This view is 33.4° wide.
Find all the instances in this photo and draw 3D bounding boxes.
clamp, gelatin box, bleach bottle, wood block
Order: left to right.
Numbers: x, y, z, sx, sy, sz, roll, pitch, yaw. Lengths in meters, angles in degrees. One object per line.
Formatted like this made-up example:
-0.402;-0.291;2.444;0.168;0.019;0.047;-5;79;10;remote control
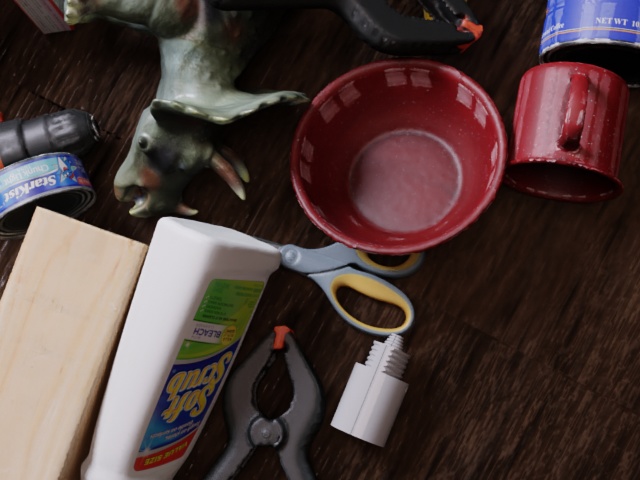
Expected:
-0.222;-0.212;0.842;0.030;0.089;0.073;-7;82;3;gelatin box
-0.196;0.092;0.796;0.090;0.091;0.206;19;83;6;wood block
-0.113;0.112;0.789;0.068;0.102;0.251;23;96;33;bleach bottle
-0.048;0.151;0.804;0.120;0.039;0.171;-1;77;-1;clamp
0.022;-0.189;0.783;0.210;0.036;0.164;33;64;-12;clamp

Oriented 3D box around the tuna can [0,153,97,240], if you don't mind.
-0.218;-0.033;0.818;0.086;0.086;0.034;-24;79;0;tuna can

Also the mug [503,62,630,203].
0.182;-0.083;0.783;0.093;0.117;0.081;9;77;12;mug

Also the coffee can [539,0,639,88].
0.225;-0.196;0.800;0.103;0.103;0.140;9;83;5;coffee can

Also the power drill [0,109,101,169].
-0.281;-0.126;0.850;0.184;0.057;0.188;-17;81;2;power drill

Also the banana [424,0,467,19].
0.135;-0.244;0.847;0.069;0.037;0.198;41;87;9;banana

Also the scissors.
-0.005;0.001;0.833;0.202;0.016;0.096;33;84;8;scissors

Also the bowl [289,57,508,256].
0.061;-0.055;0.806;0.162;0.055;0.162;-4;68;10;bowl
